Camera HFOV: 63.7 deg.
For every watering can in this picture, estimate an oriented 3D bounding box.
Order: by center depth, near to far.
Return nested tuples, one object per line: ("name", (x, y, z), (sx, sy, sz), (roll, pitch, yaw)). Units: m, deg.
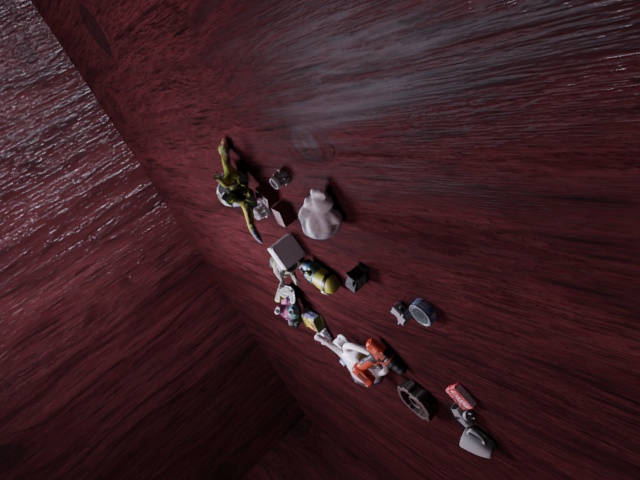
("watering can", (0.144, 0.506, 2.184), (0.349, 0.106, 0.219), (12, 136, 33))

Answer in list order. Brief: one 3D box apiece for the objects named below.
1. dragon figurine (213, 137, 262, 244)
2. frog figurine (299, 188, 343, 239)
("dragon figurine", (-0.308, -0.199, 2.003), (0.247, 0.122, 0.404), (-101, -8, -68))
("frog figurine", (0.005, -0.080, 1.596), (0.137, 0.126, 0.155), (15, 142, 1))
